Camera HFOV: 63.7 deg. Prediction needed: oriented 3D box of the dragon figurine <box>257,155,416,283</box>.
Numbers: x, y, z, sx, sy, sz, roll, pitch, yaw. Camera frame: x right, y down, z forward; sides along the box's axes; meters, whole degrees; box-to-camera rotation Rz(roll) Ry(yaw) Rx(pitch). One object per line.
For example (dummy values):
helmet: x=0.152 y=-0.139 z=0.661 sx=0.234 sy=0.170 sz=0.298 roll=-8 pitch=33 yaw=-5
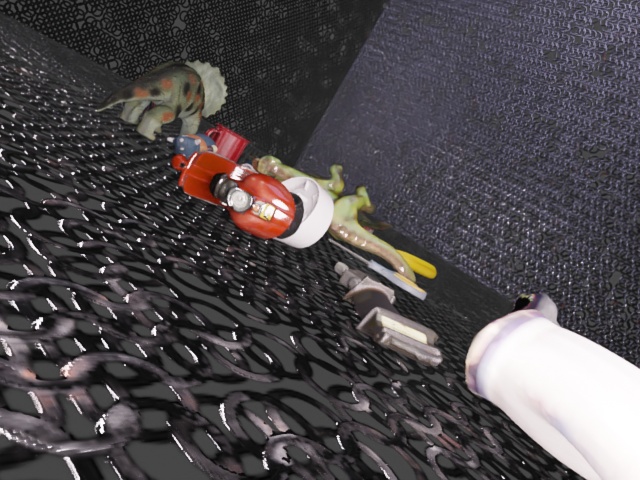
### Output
dragon figurine: x=0.003 y=-0.052 z=1.042 sx=0.243 sy=0.120 sz=0.417 roll=-2 pitch=40 yaw=-44

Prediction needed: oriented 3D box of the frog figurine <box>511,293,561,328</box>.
frog figurine: x=0.575 y=0.217 z=1.320 sx=0.159 sy=0.120 sz=0.140 roll=39 pitch=39 yaw=1

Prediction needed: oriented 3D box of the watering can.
watering can: x=0.218 y=0.142 z=0.424 sx=0.227 sy=0.103 sz=0.345 roll=35 pitch=9 yaw=41
